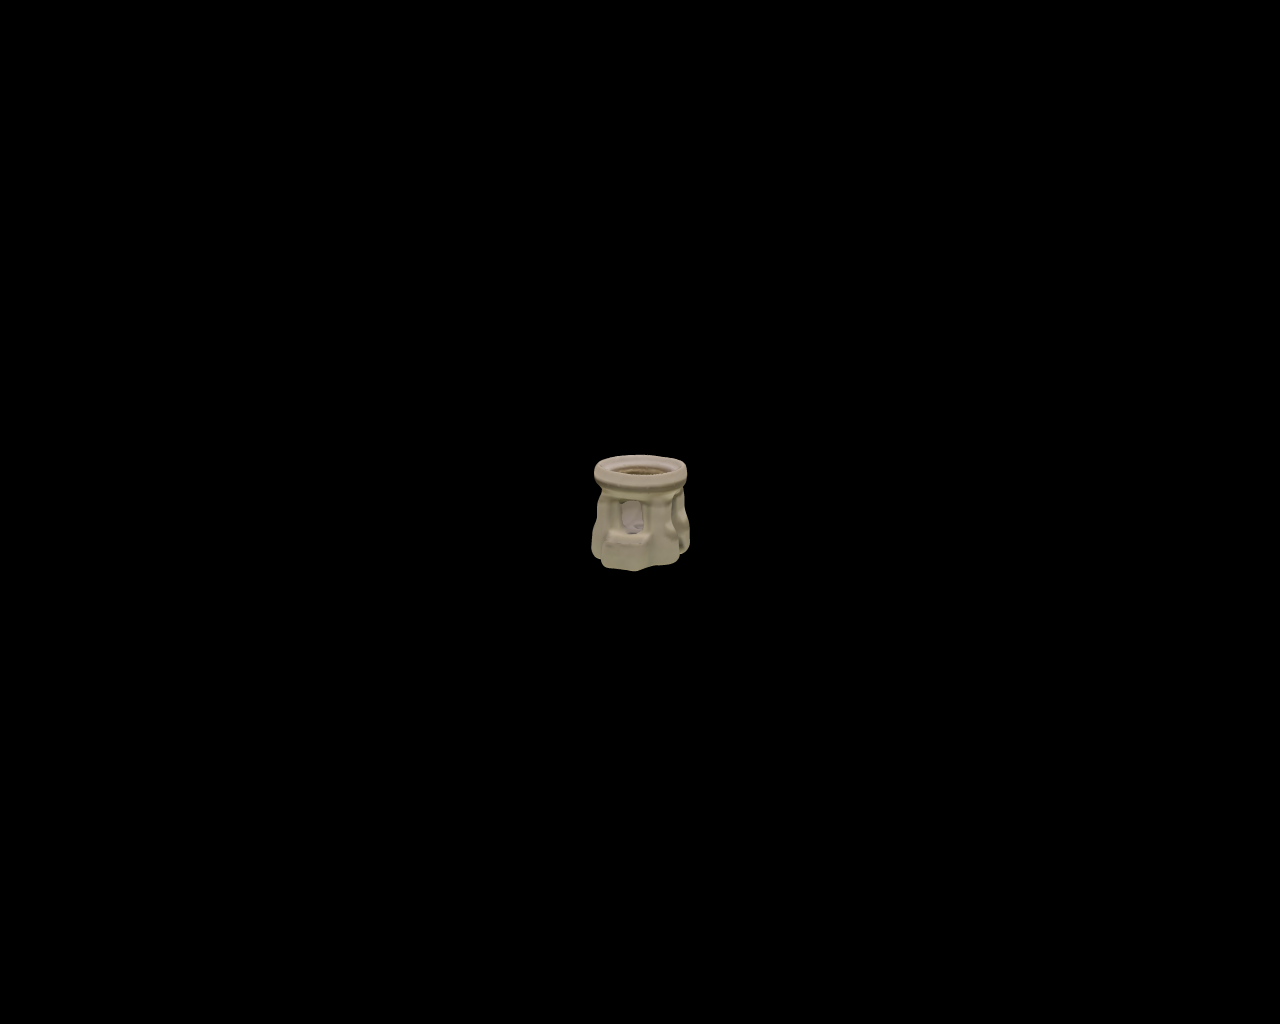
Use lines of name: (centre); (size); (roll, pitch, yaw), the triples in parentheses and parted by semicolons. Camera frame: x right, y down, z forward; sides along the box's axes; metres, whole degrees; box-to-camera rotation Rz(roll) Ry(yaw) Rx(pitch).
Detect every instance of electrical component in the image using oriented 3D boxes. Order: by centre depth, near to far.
electrical component: (0.001, -0.003, 0.650); (0.058, 0.056, 0.078); (6, 17, 19)
